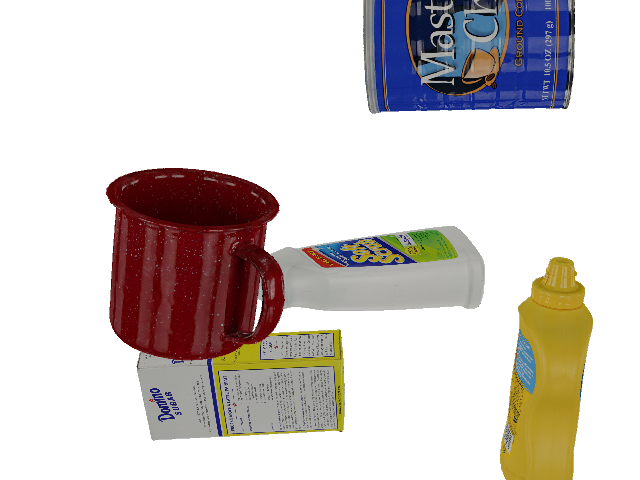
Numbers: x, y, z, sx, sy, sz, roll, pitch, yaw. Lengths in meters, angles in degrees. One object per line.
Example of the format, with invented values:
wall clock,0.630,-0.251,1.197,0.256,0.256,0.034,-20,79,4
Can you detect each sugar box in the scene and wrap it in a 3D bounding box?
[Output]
sugar box,-0.067,0.128,0.944,0.176,0.093,0.048,-1,36,3

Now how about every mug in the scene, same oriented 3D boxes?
mug,-0.064,0.017,0.583,0.117,0.081,0.093,24,26,34

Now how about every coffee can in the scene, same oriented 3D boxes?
coffee can,0.104,-0.143,0.760,0.140,0.103,0.102,0,0,7

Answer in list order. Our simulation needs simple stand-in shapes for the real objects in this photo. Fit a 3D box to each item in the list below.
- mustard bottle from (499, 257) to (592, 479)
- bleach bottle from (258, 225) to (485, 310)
mustard bottle,0.183,0.105,0.859,0.058,0.192,0.096,3,20,2
bleach bottle,0.037,0.038,1.120,0.250,0.068,0.103,-6,30,-14
